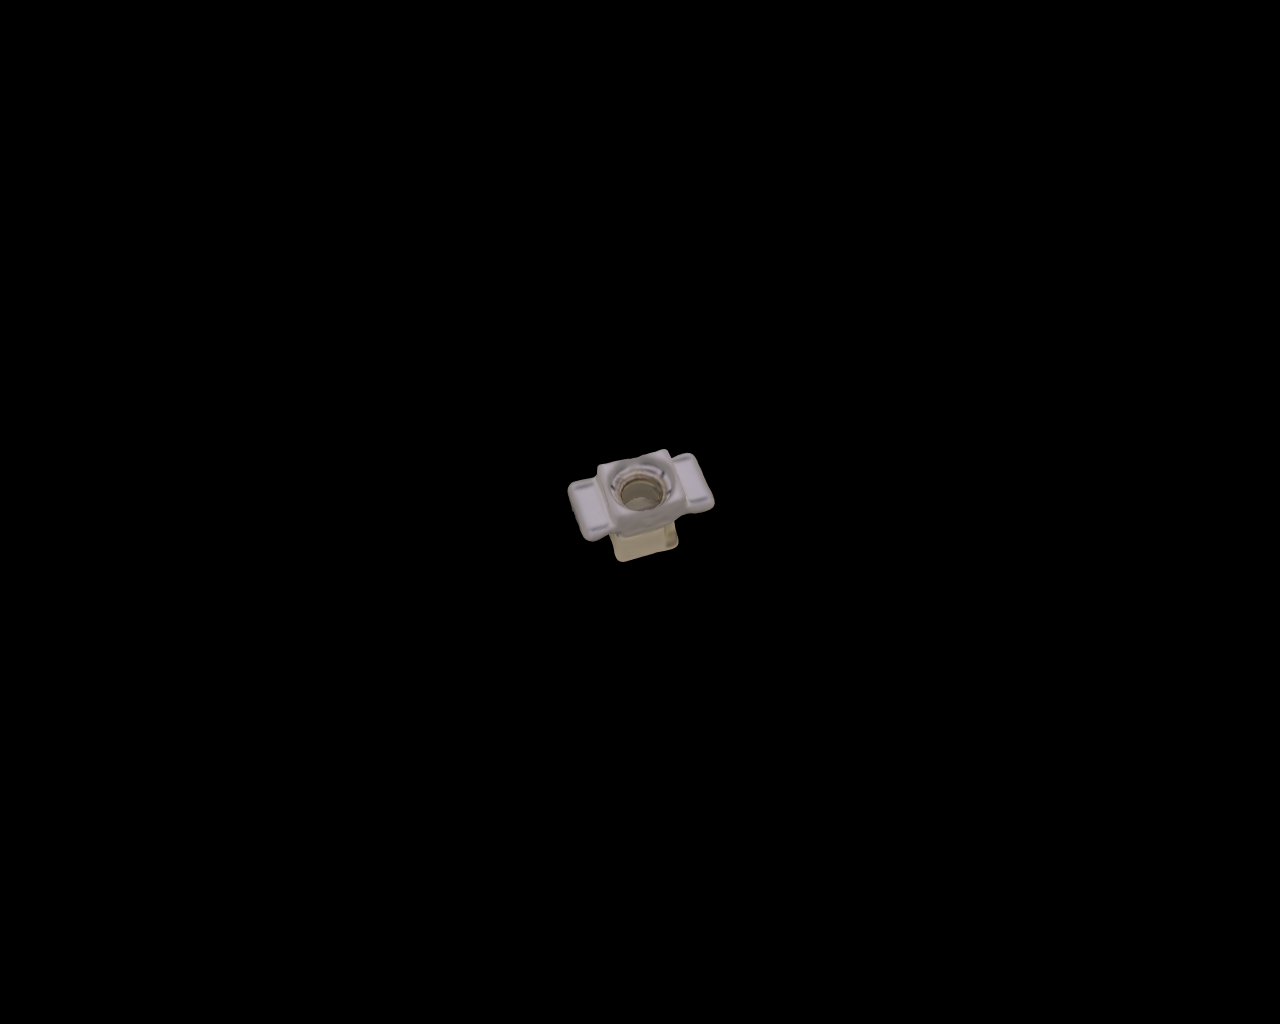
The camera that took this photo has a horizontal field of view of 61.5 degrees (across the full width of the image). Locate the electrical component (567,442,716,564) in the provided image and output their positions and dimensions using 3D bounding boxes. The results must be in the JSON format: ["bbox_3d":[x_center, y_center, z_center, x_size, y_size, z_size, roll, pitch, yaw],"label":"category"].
[{"bbox_3d":[0.001,-0.003,0.650,0.081,0.042,0.063,-14,-32,-9],"label":"electrical component"}]
